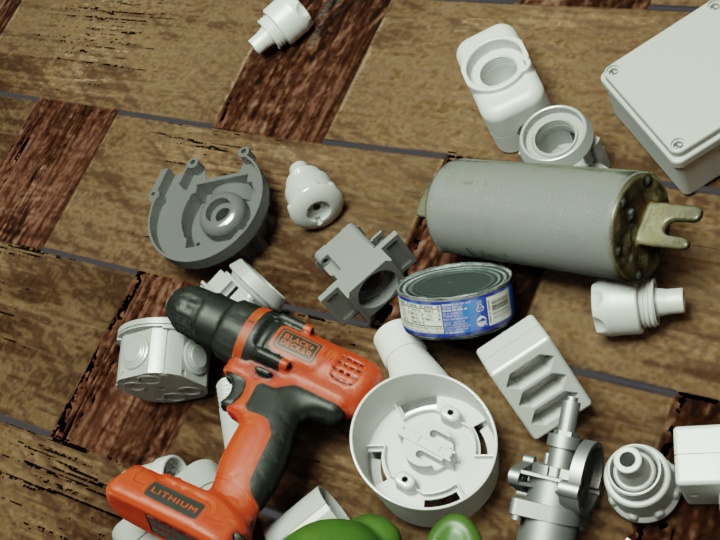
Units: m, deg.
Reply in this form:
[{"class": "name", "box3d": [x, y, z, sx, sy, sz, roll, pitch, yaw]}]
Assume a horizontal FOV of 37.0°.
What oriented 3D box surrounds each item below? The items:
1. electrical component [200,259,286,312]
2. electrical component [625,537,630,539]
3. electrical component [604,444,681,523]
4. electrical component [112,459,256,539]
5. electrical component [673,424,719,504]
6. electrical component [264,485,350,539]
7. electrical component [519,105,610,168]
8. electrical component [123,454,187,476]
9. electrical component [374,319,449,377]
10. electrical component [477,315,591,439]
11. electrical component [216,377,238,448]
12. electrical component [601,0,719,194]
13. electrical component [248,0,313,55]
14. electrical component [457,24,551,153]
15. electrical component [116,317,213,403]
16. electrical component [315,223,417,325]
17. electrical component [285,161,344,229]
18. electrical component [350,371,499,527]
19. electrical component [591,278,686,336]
[{"class": "electrical component", "box3d": [-0.099, 0.028, 0.889, 0.057, 0.058, 0.078, -47, 53, -2]}, {"class": "electrical component", "box3d": [0.126, 0.256, 0.610, 0.186, 0.105, 0.060, -48, 53, -6]}, {"class": "electrical component", "box3d": [0.177, 0.131, 0.687, 0.048, 0.062, 0.048, -12, 57, 20]}, {"class": "electrical component", "box3d": [-0.129, 0.197, 0.805, 0.095, 0.053, 0.059, -40, 52, 0]}, {"class": "electrical component", "box3d": [0.241, 0.137, 0.662, 0.083, 0.047, 0.075, -7, 60, 23]}, {"class": "electrical component", "box3d": [-0.048, 0.197, 0.771, 0.081, 0.043, 0.043, -39, 52, 1]}, {"class": "electrical component", "box3d": [0.156, -0.090, 0.833, 0.058, 0.057, 0.078, -47, 53, -6]}, {"class": "electrical component", "box3d": [-0.163, 0.170, 0.848, 0.046, 0.040, 0.040, -17, 55, 23]}, {"class": "electrical component", "box3d": [0.036, 0.069, 0.808, 0.044, 0.044, 0.065, -32, 48, 6]}, {"class": "electrical component", "box3d": [0.117, 0.067, 0.759, 0.047, 0.065, 0.076, -34, 24, 4]}, {"class": "electrical component", "box3d": [-0.087, 0.115, 0.840, 0.043, 0.043, 0.081, -23, 54, 12]}, {"class": "electrical component", "box3d": [0.257, -0.131, 0.807, 0.109, 0.056, 0.108, -33, 52, 6]}, {"class": "electrical component", "box3d": [-0.080, -0.236, 1.046, 0.062, 0.043, 0.043, -41, 52, 1]}, {"class": "electrical component", "box3d": [0.119, -0.153, 0.887, 0.054, 0.059, 0.095, -25, 54, 11]}, {"class": "electrical component", "box3d": [-0.159, 0.073, 0.878, 0.080, 0.080, 0.051, -10, 62, 21]}, {"class": "electrical component", "box3d": [0.000, 0.000, 0.867, 0.081, 0.042, 0.064, -41, 49, -2]}, {"class": "electrical component", "box3d": [-0.044, -0.069, 0.929, 0.048, 0.048, 0.062, -32, 46, 6]}, {"class": "electrical component", "box3d": [0.048, 0.126, 0.750, 0.099, 0.064, 0.099, -8, 52, 11]}, {"class": "electrical component", "box3d": [0.196, 0.024, 0.754, 0.062, 0.043, 0.043, -5, 60, 22]}]
